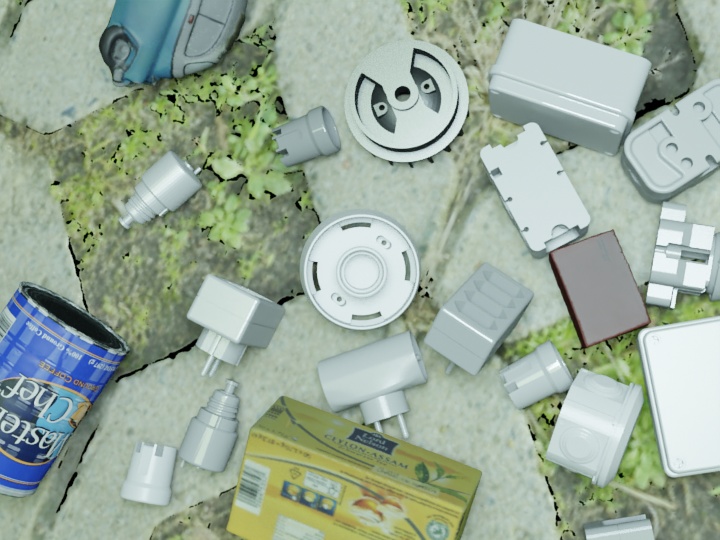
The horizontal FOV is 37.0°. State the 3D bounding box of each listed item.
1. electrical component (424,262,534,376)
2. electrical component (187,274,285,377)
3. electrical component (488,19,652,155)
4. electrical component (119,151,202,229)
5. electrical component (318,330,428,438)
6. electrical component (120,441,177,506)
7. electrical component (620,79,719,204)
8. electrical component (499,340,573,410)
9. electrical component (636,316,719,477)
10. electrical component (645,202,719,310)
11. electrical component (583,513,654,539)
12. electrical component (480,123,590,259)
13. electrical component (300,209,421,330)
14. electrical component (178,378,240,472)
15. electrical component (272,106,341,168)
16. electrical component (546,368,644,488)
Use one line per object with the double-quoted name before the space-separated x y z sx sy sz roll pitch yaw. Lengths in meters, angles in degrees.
"electrical component" 0.085 0.049 0.824 0.047 0.083 0.075 34 128 12
"electrical component" -0.105 0.050 0.848 0.047 0.083 0.075 26 88 12
"electrical component" 0.159 -0.139 0.827 0.113 0.078 0.057 21 84 12
"electrical component" -0.168 -0.064 0.895 0.078 0.040 0.040 -41 78 3
"electrical component" 0.016 0.097 0.841 0.077 0.044 0.079 -19 80 7
"electrical component" -0.169 0.164 0.869 0.040 0.040 0.046 9 79 11
"electrical component" 0.248 -0.095 0.814 0.095 0.059 0.053 -33 79 5
"electrical component" 0.135 0.082 0.824 0.046 0.040 0.040 -29 79 11
"electrical component" 0.267 0.089 0.790 0.109 0.056 0.108 -10 81 9
"electrical component" 0.249 -0.008 0.805 0.057 0.058 0.078 10 85 14
"electrical component" 0.192 0.230 0.790 0.056 0.050 0.089 -11 81 8
"electrical component" 0.136 -0.059 0.832 0.050 0.056 0.089 -28 79 6
"electrical component" 0.000 0.000 0.858 0.099 0.064 0.099 0 92 -1
"electrical component" -0.116 0.126 0.863 0.040 0.040 0.078 21 87 12
"electrical component" -0.044 -0.108 0.880 0.046 0.040 0.040 -20 80 14
"electrical component" 0.174 0.115 0.793 0.051 0.080 0.080 21 87 17
